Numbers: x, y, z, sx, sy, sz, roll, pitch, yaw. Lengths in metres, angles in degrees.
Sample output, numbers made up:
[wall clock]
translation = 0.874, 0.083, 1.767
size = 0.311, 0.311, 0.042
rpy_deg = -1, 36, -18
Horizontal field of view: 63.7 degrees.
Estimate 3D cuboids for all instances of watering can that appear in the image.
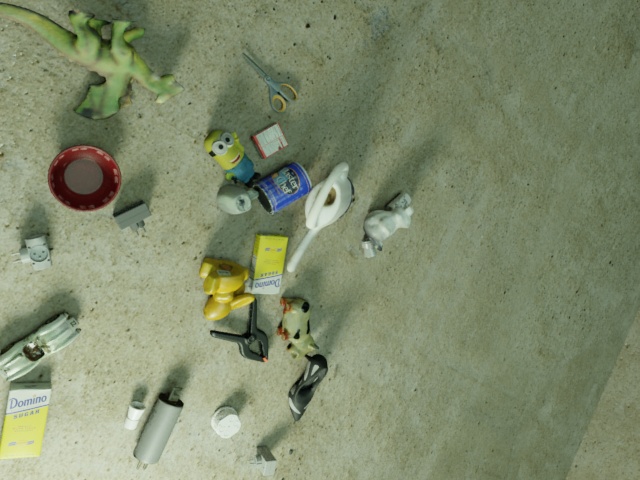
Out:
[watering can]
translation = 0.005, -0.076, 1.517
size = 0.104, 0.344, 0.226
rpy_deg = 29, 16, 11

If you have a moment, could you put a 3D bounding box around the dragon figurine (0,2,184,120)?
[dragon figurine]
translation = -0.527, -0.402, 1.211
size = 0.411, 0.240, 0.123
rpy_deg = -2, 18, -28

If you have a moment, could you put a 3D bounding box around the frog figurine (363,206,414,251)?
[frog figurine]
translation = 0.220, -0.063, 1.651
size = 0.157, 0.123, 0.139
rpy_deg = -46, -2, 25
